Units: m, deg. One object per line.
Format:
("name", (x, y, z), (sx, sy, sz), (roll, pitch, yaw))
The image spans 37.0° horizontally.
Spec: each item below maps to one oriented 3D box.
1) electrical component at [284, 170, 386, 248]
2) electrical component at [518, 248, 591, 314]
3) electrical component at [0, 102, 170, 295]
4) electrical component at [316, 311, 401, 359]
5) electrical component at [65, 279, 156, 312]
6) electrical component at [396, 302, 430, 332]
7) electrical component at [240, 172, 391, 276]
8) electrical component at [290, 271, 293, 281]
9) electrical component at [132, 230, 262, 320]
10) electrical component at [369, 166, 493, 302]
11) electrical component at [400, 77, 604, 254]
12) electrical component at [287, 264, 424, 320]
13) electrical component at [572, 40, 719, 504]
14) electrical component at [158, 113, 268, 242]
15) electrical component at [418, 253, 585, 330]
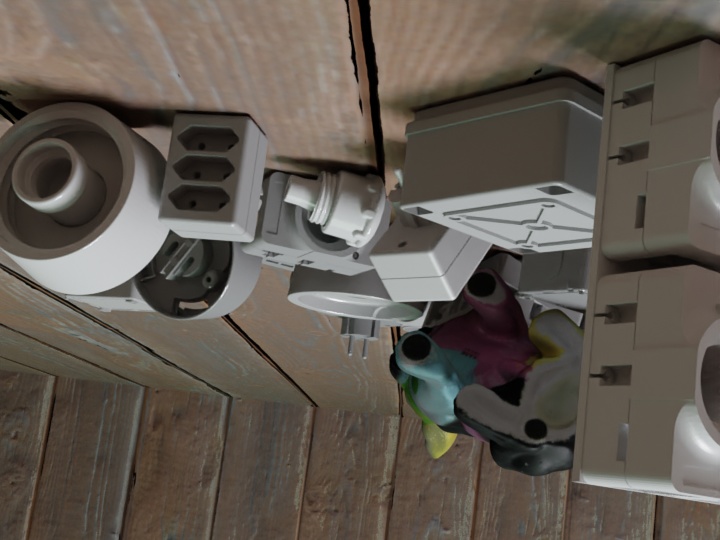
("electrical component", (-0.017, -0.044, 0.691), (0.062, 0.048, 0.048), (16, 167, -12))
("electrical component", (0.165, -0.002, 0.737), (0.096, 0.061, 0.062), (16, 168, -34))
("electrical component", (-0.169, -0.046, 0.626), (0.108, 0.108, 0.060), (4, 162, 16))
("electrical component", (0.002, 0.047, 1.041), (0.083, 0.075, 0.047), (16, 165, -39))
("electrical component", (-0.227, 0.005, 1.006), (0.096, 0.061, 0.062), (1, 167, 26))
("electrical component", (0.079, 0.037, 1.022), (0.079, 0.044, 0.077), (0, 166, 30))
("electrical component", (-0.029, -0.031, 0.741), (0.089, 0.050, 0.056), (12, 168, -22))
("electrical component", (-0.040, 0.013, 0.983), (0.048, 0.048, 0.062), (8, 175, -3))
("electrical component", (-0.122, -0.012, 0.785), (0.099, 0.099, 0.064), (2, 174, 22))
("electrical component", (0.041, -0.036, 0.644), (0.047, 0.083, 0.075), (-3, 126, 40))
("electrical component", (0.095, -0.049, 0.564), (0.109, 0.056, 0.109), (17, 165, -41))
("electrical component", (0.000, 0.000, 0.850), (0.108, 0.060, 0.108), (7, 169, 1))
("electrical component", (0.160, 0.006, 0.471), (0.105, 0.186, 0.060), (15, 166, -32))
("electrical component", (-0.081, -0.049, 0.645), (0.047, 0.065, 0.076), (4, 168, 12))
("electrical component", (0.159, 0.062, 0.920), (0.186, 0.060, 0.105), (32, 152, -17))
